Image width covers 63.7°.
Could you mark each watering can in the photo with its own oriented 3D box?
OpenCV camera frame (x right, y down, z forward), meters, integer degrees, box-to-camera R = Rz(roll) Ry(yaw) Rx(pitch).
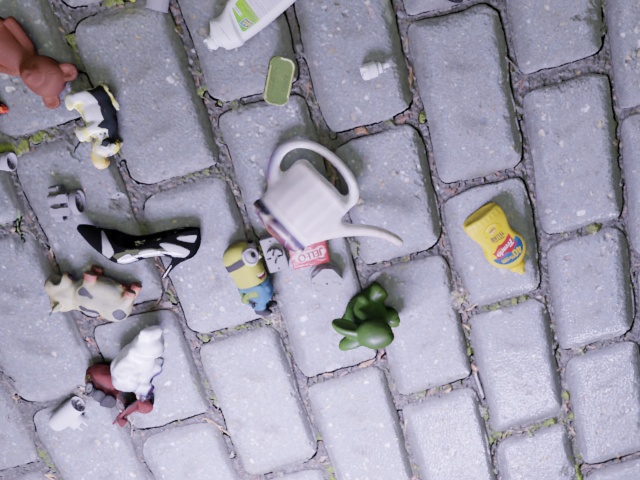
[{"bbox_3d":[0.003,-0.057,1.130,0.224,0.104,0.347,-43,94,2],"label":"watering can"}]

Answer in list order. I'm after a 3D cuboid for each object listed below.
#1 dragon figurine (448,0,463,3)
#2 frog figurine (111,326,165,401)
[{"bbox_3d":[0.258,-0.628,1.027,0.409,0.122,0.243,14,87,-11],"label":"dragon figurine"},{"bbox_3d":[-0.416,0.264,1.173,0.123,0.140,0.156,19,127,18],"label":"frog figurine"}]
